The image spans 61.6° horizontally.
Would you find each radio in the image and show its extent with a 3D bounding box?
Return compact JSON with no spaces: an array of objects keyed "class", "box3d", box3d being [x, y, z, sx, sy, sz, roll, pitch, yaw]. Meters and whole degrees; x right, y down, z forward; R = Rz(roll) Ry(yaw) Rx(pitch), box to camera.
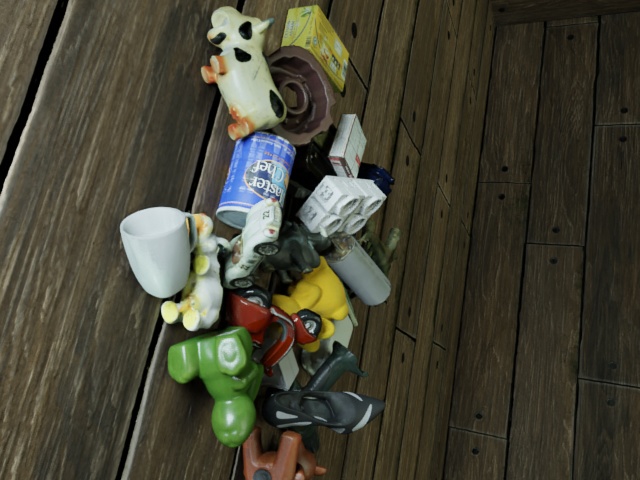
[{"class":"radio","box3d":[-0.004,-0.167,1.116,0.229,0.073,0.131,38,60,-60]}]

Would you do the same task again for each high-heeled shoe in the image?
[{"class":"high-heeled shoe","box3d":[0.013,0.304,1.003,0.145,0.249,0.086,97,-21,-49]}]

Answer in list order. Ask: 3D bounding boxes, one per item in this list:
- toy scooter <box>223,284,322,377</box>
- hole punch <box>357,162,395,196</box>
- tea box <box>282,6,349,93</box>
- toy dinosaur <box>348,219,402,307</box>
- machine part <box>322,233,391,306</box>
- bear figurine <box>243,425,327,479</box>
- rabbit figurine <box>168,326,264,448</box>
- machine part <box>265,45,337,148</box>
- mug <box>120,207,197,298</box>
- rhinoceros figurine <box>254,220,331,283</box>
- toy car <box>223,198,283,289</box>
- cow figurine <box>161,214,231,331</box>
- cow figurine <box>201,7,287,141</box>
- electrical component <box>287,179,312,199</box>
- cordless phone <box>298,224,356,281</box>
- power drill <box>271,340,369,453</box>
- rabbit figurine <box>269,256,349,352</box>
[{"class":"toy scooter","box3d":[-0.095,0.159,0.925,0.184,0.075,0.135,28,90,-20]},{"class":"hole punch","box3d":[0.113,-0.138,1.329,0.142,0.116,0.092,33,71,-61]},{"class":"tea box","box3d":[-0.007,-0.379,1.089,0.169,0.068,0.098,35,62,-60]},{"class":"toy dinosaur","box3d":[0.137,0.054,1.364,0.470,0.105,0.198,67,37,-62]},{"class":"machine part","box3d":[0.079,0.064,1.125,0.243,0.079,0.079,47,50,-38]},{"class":"bear figurine","box3d":[-0.062,0.414,1.027,0.195,0.120,0.132,18,74,-65]},{"class":"rabbit figurine","box3d":[-0.148,0.226,0.828,0.159,0.121,0.170,16,63,-86]},{"class":"machine part","box3d":[-0.055,-0.249,0.947,0.179,0.056,0.179,1,88,-36]},{"class":"mug","box3d":[-0.208,0.015,0.720,0.109,0.081,0.107,-45,143,-53]},{"class":"rhinoceros figurine","box3d":[-0.061,0.019,0.980,0.190,0.073,0.112,-4,68,-39]},{"class":"toy car","box3d":[-0.106,0.011,0.822,0.201,0.056,0.073,131,-33,-50]},{"class":"cow figurine","box3d":[-0.172,0.048,0.801,0.098,0.068,0.167,21,77,-67]},{"class":"cow figurine","box3d":[-0.112,-0.264,0.827,0.127,0.085,0.194,-28,98,-33]},{"class":"electrical component","box3d":[-0.055,-0.101,1.030,0.021,0.063,0.094,-62,156,12]},{"class":"cordless phone","box3d":[-0.002,-0.004,1.140,0.184,0.089,0.146,50,49,-50]},{"class":"power drill","box3d":[0.003,0.326,1.136,0.207,0.086,0.231,-39,129,-11]},{"class":"rabbit figurine","box3d":[-0.039,0.134,1.033,0.173,0.122,0.162,-15,66,-40]}]
